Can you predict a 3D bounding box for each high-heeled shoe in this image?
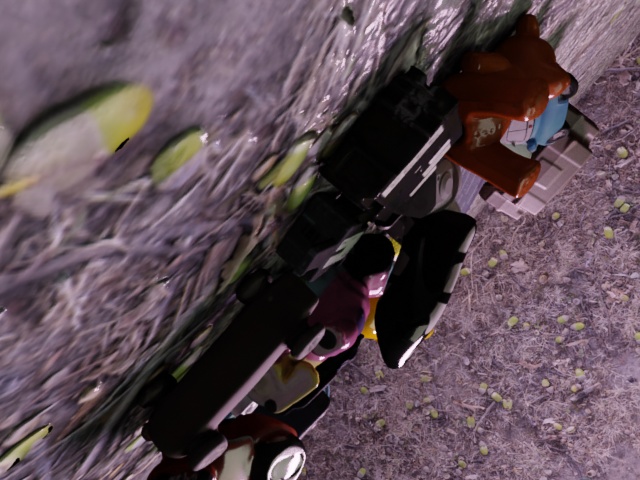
[{"bbox_3d":[0.123,0.043,0.624,0.249,0.086,0.145,-26,127,-64],"label":"high-heeled shoe"}]

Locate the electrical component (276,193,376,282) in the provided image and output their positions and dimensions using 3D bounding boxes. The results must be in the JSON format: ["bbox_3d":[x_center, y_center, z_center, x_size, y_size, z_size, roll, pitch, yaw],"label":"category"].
[{"bbox_3d":[-0.001,-0.001,0.493,0.074,0.048,0.119,-55,164,27],"label":"electrical component"}]

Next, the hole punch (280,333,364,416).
[{"bbox_3d":[-0.029,0.146,0.705,0.142,0.116,0.092,-42,173,-17],"label":"hole punch"}]

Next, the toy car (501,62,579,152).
[{"bbox_3d":[0.277,-0.182,0.735,0.103,0.109,0.161,-30,157,3],"label":"toy car"}]

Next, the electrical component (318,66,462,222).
[{"bbox_3d":[0.067,-0.076,0.473,0.115,0.058,0.134,-47,167,7],"label":"electrical component"}]

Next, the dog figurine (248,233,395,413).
[{"bbox_3d":[0.006,0.080,0.631,0.191,0.108,0.219,-56,167,27],"label":"dog figurine"}]

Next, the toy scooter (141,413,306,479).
[{"bbox_3d":[-0.113,0.221,0.569,0.184,0.135,0.075,3,100,-46],"label":"toy scooter"}]

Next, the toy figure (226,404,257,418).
[{"bbox_3d":[-0.092,0.195,0.760,0.154,0.057,0.064,-42,-157,-28],"label":"toy figure"}]

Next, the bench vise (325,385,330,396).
[{"bbox_3d":[-0.062,0.328,1.091,0.223,0.129,0.240,-50,159,3],"label":"bench vise"}]

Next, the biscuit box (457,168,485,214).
[{"bbox_3d":[0.217,-0.099,0.824,0.202,0.063,0.059,71,38,-75],"label":"biscuit box"}]

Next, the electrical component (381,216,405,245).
[{"bbox_3d":[0.123,-0.017,0.796,0.021,0.063,0.094,-37,164,-39],"label":"electrical component"}]

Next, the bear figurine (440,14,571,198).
[{"bbox_3d":[0.206,-0.148,0.555,0.196,0.132,0.120,-33,133,-28],"label":"bear figurine"}]

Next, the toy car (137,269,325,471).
[{"bbox_3d":[-0.079,0.116,0.496,0.202,0.089,0.053,-48,161,0],"label":"toy car"}]

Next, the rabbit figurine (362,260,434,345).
[{"bbox_3d":[0.075,0.099,0.774,0.122,0.162,0.173,-41,174,16],"label":"rabbit figurine"}]

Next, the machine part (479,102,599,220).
[{"bbox_3d":[0.362,-0.150,0.928,0.201,0.087,0.201,-55,-163,26],"label":"machine part"}]

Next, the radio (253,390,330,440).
[{"bbox_3d":[-0.098,0.275,0.803,0.229,0.131,0.073,-34,159,-45],"label":"radio"}]
